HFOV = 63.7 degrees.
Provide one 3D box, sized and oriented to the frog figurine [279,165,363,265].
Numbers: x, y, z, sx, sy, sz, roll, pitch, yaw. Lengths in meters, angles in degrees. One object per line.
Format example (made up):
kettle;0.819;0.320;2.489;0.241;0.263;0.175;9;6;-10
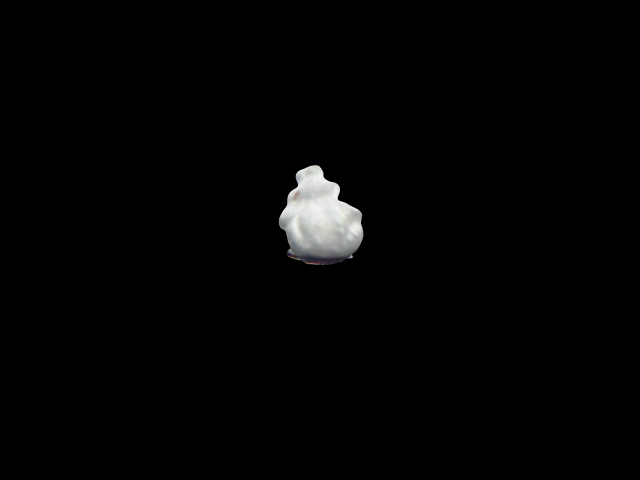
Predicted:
frog figurine;0.003;-0.043;0.850;0.137;0.158;0.123;2;8;11
